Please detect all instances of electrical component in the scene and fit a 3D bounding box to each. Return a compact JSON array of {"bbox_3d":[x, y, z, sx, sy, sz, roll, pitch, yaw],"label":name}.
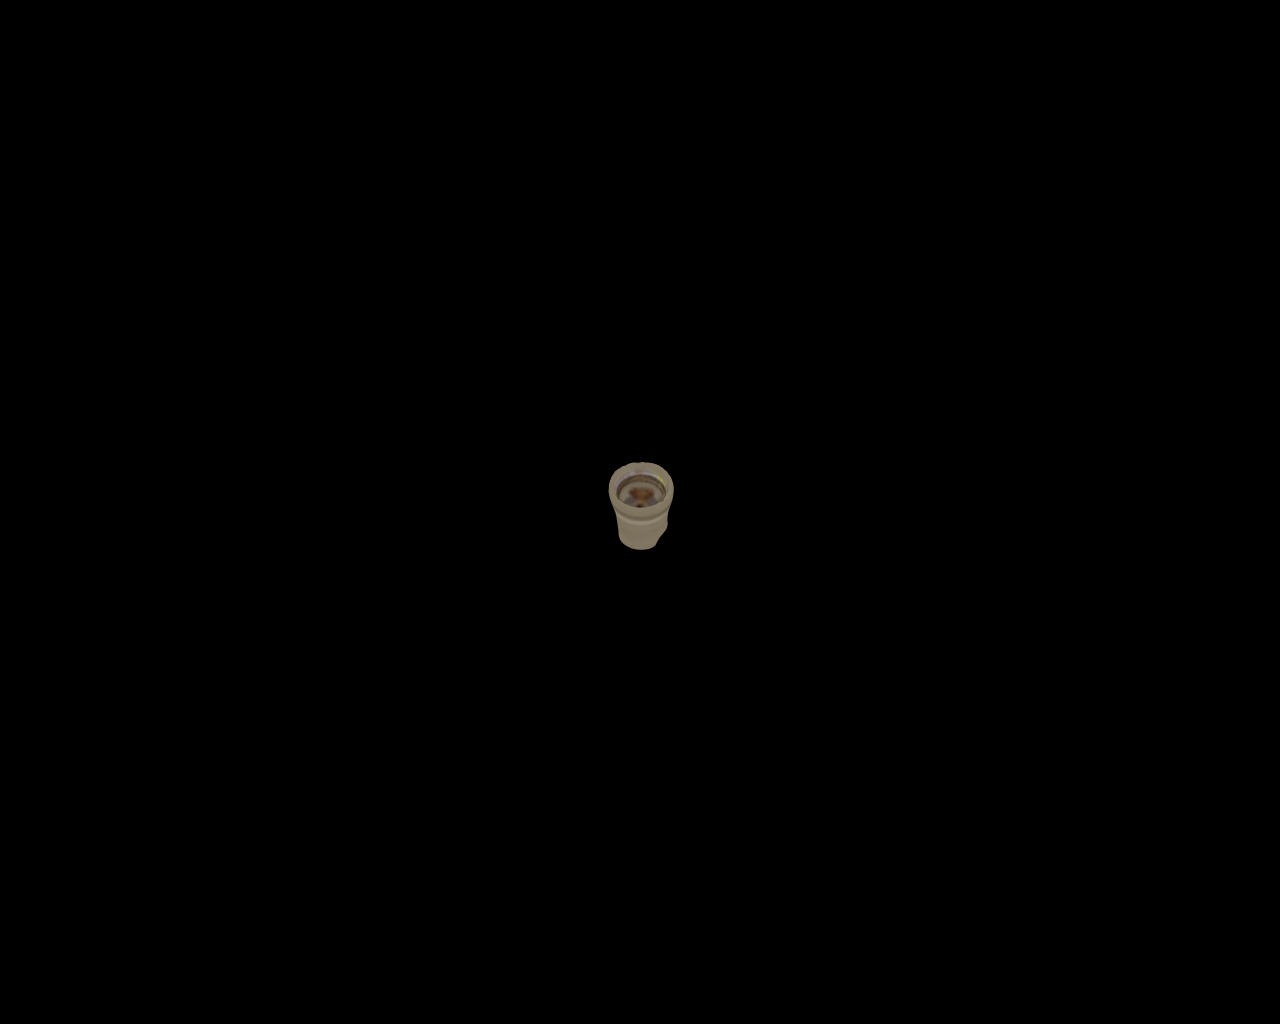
[{"bbox_3d":[0.001,-0.003,0.650,0.040,0.040,0.046,0,-39,0],"label":"electrical component"}]
